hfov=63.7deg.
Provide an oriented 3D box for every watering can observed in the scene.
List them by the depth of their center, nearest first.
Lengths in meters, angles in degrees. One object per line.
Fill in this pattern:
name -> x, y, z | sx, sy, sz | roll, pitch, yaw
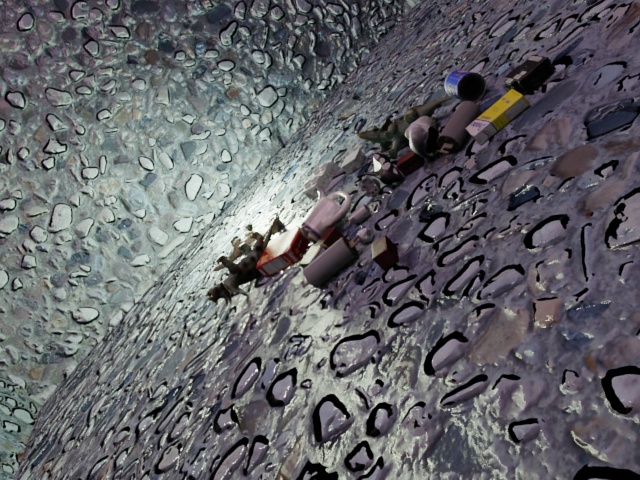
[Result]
watering can -> 0.006, -0.097, 1.933 | 0.103, 0.225, 0.350 | 44, -6, -21

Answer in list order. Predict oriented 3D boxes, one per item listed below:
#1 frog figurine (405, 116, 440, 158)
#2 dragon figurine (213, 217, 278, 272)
frog figurine -> 0.339, -0.347, 1.709 | 0.137, 0.121, 0.162 | 9, 25, -28
dragon figurine -> -0.328, 0.044, 2.274 | 0.121, 0.409, 0.245 | 45, 5, -15
